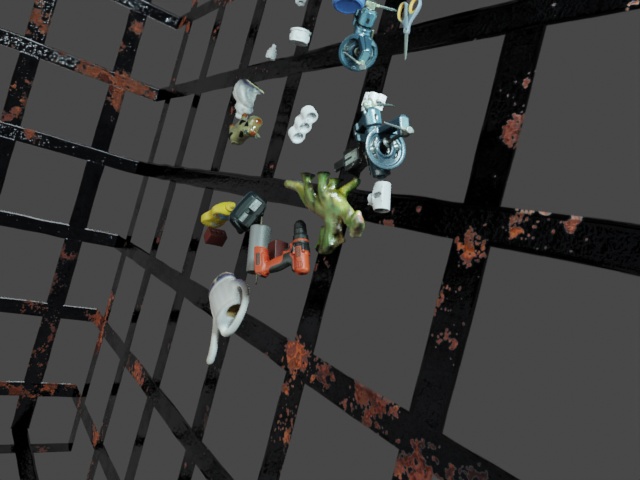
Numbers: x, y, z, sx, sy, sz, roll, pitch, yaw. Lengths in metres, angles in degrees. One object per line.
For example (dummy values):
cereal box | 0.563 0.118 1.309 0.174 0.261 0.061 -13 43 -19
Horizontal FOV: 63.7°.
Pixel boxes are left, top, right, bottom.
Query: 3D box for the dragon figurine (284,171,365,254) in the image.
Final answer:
dragon figurine | 0.005 -0.078 1.554 0.410 0.122 0.243 1 86 55

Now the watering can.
watering can | -0.356 0.268 1.882 0.342 0.103 0.229 -57 38 22

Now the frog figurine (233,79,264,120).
frog figurine | -0.324 -0.594 2.174 0.139 0.122 0.158 44 102 30
